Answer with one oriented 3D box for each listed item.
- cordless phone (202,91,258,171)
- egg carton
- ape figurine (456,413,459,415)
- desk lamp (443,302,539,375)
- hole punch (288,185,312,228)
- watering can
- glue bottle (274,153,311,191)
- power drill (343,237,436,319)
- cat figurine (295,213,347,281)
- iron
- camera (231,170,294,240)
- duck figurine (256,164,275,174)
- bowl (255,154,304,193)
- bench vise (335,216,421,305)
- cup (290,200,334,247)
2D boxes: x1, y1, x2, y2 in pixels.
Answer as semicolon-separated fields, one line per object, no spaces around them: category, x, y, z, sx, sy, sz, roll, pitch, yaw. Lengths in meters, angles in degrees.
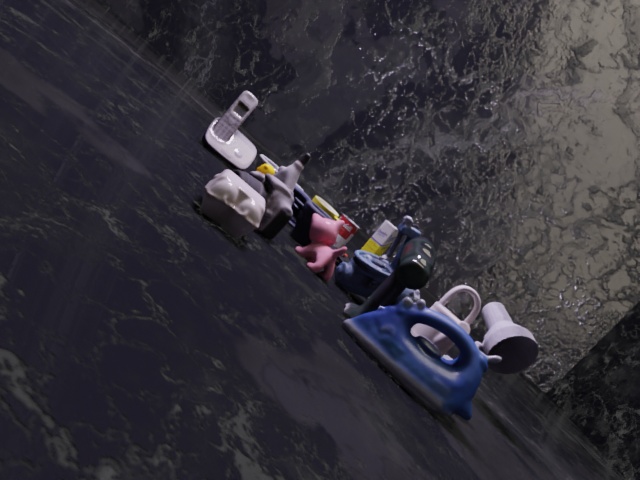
cordless phone;-0.209;-0.290;1.525;0.148;0.185;0.094;39;7;-23
egg carton;-0.145;-0.062;0.958;0.107;0.069;0.150;40;7;-14
ape figurine;0.271;0.275;1.103;0.076;0.092;0.078;44;7;16
desk lamp;0.392;0.258;1.374;0.118;0.213;0.203;39;7;-24
hole punch;-0.066;-0.090;1.480;0.108;0.091;0.101;43;7;9
watering can;0.299;0.194;1.334;0.101;0.194;0.172;38;8;-32
glue bottle;-0.082;-0.130;1.295;0.078;0.173;0.037;45;7;26
power drill;0.141;0.081;1.092;0.075;0.208;0.230;42;7;0
cat figurine;0.011;0.004;1.217;0.067;0.117;0.127;36;9;-44
iron;0.178;0.179;0.973;0.258;0.141;0.118;42;7;-5
camera;-0.128;-0.094;1.118;0.137;0.100;0.142;36;9;-42
duck figurine;-0.150;-0.152;1.417;0.077;0.086;0.105;44;7;13
bowl;-0.132;-0.169;1.671;0.167;0.074;0.167;41;7;-6
bench vise;0.165;0.059;1.310;0.208;0.219;0.121;36;9;-42
cup;-0.029;-0.038;1.347;0.092;0.095;0.117;36;9;-40
